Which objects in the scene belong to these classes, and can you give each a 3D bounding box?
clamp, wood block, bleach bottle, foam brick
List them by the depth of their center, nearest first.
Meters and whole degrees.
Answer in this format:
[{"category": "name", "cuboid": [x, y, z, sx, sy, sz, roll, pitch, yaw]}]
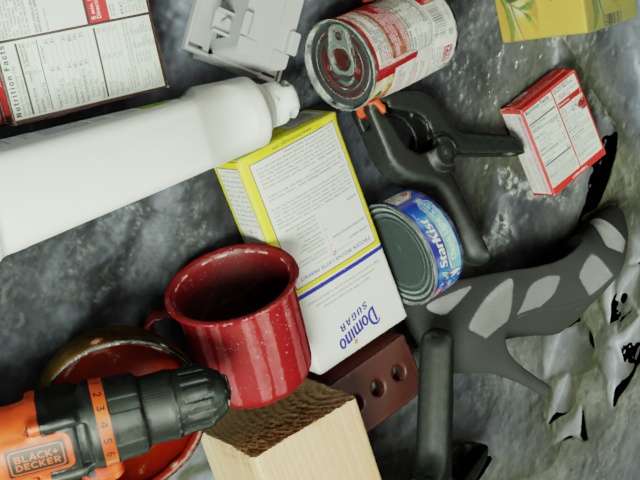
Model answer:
[{"category": "bleach bottle", "cuboid": [-0.118, -0.056, 0.676, 0.250, 0.103, 0.068, -23, 107, -29]}, {"category": "wood block", "cuboid": [-0.004, 0.216, 0.788, 0.090, 0.090, 0.206, -27, 110, -29]}, {"category": "clamp", "cuboid": [0.090, 0.195, 0.803, 0.164, 0.036, 0.210, 61, 35, -46]}, {"category": "foam brick", "cuboid": [0.030, 0.110, 0.823, 0.078, 0.051, 0.053, -33, 111, -27]}, {"category": "clamp", "cuboid": [0.091, -0.056, 0.851, 0.171, 0.039, 0.120, 23, 65, -28]}]

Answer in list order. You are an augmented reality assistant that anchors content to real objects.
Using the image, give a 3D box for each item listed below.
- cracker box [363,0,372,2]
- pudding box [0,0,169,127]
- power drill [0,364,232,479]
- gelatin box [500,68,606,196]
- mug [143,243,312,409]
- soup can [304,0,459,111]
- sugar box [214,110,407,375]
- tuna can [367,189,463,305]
[{"category": "cracker box", "cuboid": [0.056, -0.305, 0.768, 0.164, 0.072, 0.213, -43, 117, -40]}, {"category": "pudding box", "cuboid": [-0.161, -0.127, 0.681, 0.113, 0.039, 0.090, -18, 105, -29]}, {"category": "power drill", "cuboid": [-0.134, 0.173, 0.656, 0.184, 0.057, 0.188, -12, 110, -11]}, {"category": "gelatin box", "cuboid": [0.203, -0.094, 0.932, 0.073, 0.030, 0.089, -37, 114, -24]}, {"category": "mug", "cuboid": [-0.064, 0.063, 0.737, 0.117, 0.093, 0.081, -11, 122, 4]}, {"category": "soup can", "cuboid": [0.047, -0.144, 0.791, 0.102, 0.069, 0.068, -30, 111, -38]}, {"category": "sugar box", "cuboid": [-0.006, 0.001, 0.793, 0.093, 0.048, 0.176, -30, 114, -28]}, {"category": "tuna can", "cuboid": [0.069, 0.005, 0.818, 0.033, 0.086, 0.086, -29, 110, -30]}]
